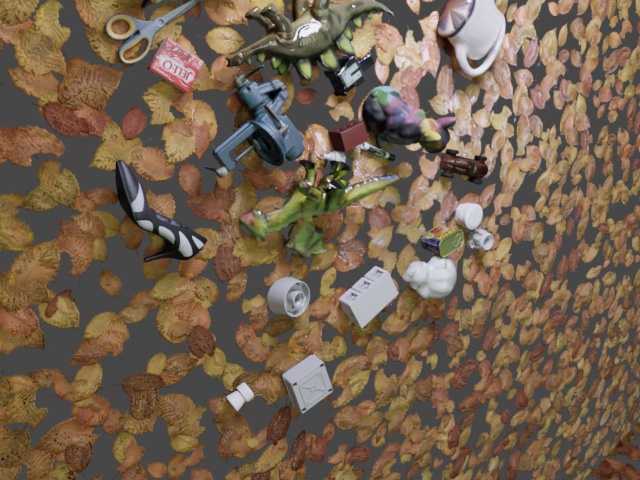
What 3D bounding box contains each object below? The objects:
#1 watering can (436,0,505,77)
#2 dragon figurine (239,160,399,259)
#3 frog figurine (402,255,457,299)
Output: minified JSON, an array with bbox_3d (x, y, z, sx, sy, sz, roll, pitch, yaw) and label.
[{"bbox_3d":[0.448,-0.634,1.433,0.223,0.105,0.348,21,90,-36],"label":"watering can"},{"bbox_3d":[0.004,-0.064,1.276,0.411,0.124,0.238,0,125,-30],"label":"dragon figurine"},{"bbox_3d":[0.328,0.106,1.528,0.158,0.125,0.136,18,112,-48],"label":"frog figurine"}]
